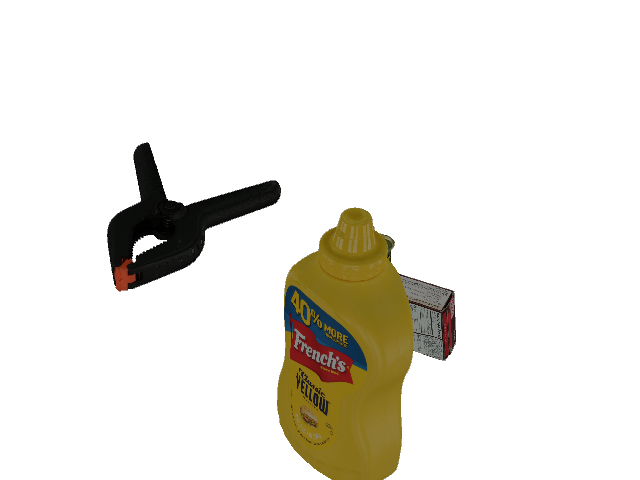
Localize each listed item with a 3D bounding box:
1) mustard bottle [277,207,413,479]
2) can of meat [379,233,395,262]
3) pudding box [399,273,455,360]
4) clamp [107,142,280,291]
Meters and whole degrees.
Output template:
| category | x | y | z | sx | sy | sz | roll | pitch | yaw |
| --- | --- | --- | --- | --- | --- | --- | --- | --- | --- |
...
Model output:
| category | x | y | z | sx | sy | sz | roll | pitch | yaw |
| --- | --- | --- | --- | --- | --- | --- | --- | --- | --- |
| mustard bottle | 0.016 | 0.062 | 0.671 | 0.058 | 0.192 | 0.096 | -22 | 44 | -31 |
| can of meat | 0.027 | 0.050 | 0.976 | 0.058 | 0.084 | 0.101 | 12 | 30 | 28 |
| pudding box | 0.098 | 0.082 | 1.219 | 0.114 | 0.090 | 0.039 | 16 | 49 | 23 |
| clamp | -0.156 | -0.026 | 1.058 | 0.165 | 0.036 | 0.209 | 21 | 41 | 18 |
